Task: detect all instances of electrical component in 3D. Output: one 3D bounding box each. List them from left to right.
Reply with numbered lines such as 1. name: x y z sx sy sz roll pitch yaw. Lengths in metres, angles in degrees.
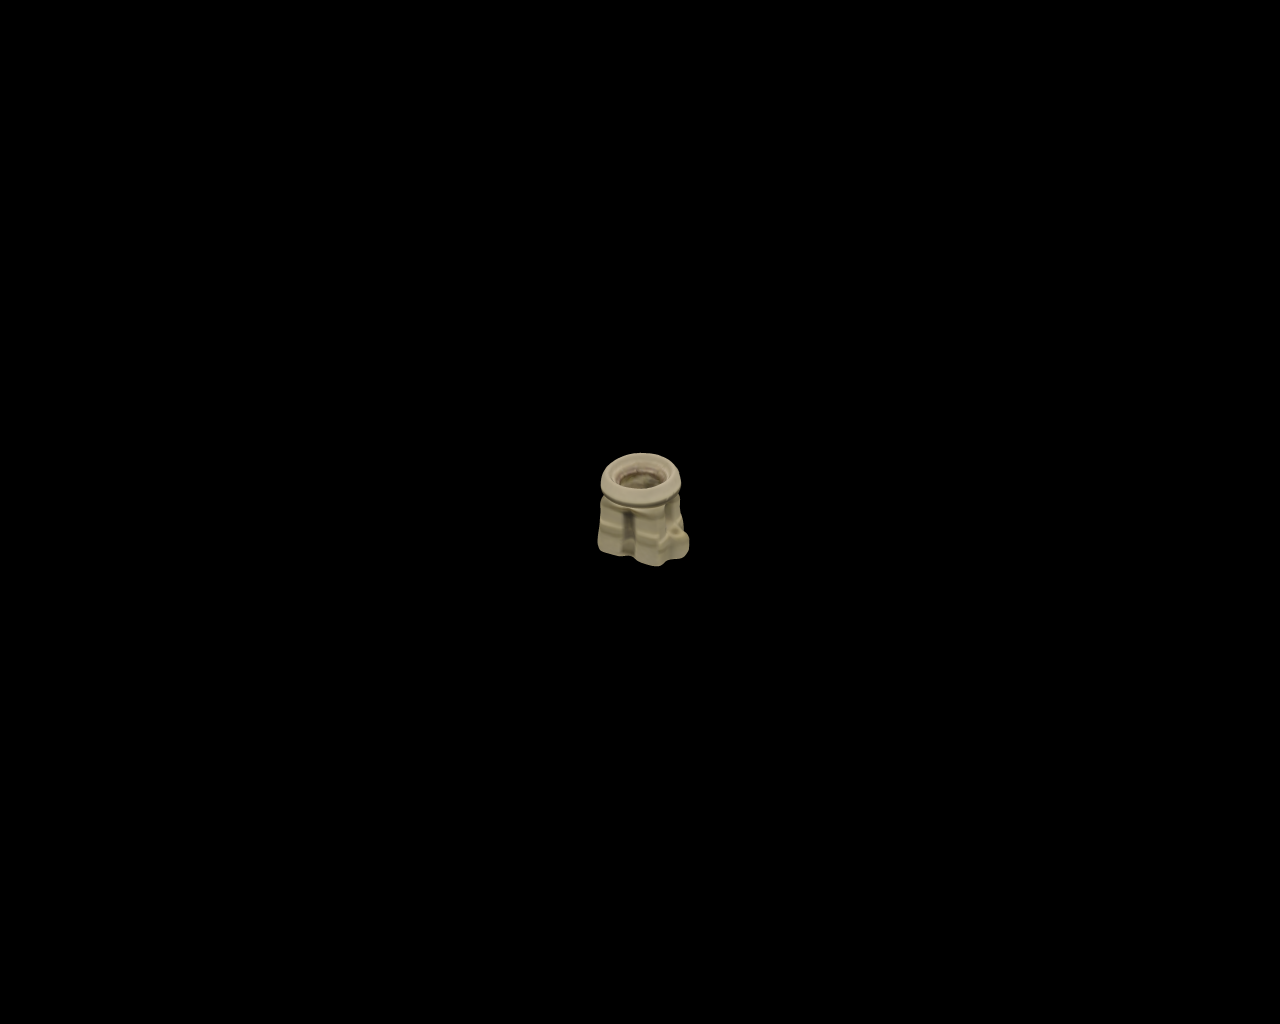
1. electrical component: 0.001 -0.003 0.650 0.066 0.055 0.048 14 36 20
